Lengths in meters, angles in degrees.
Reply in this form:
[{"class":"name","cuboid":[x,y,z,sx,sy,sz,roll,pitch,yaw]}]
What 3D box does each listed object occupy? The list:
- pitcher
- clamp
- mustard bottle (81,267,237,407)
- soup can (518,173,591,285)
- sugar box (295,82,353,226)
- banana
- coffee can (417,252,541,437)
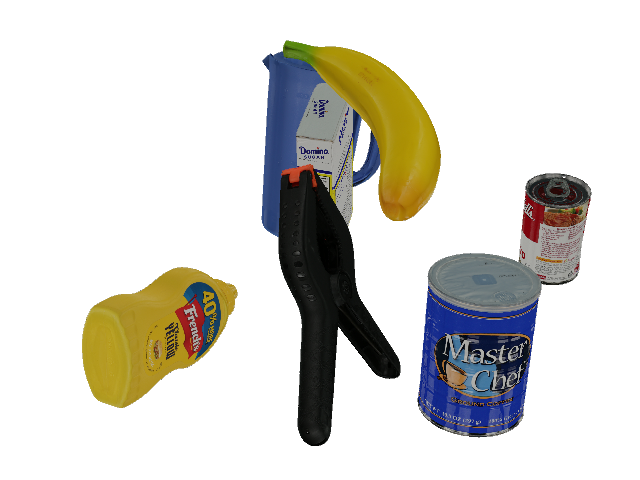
[{"class":"pitcher","cuboid":[-0.003,-0.122,1.394,0.144,0.243,0.149,0,23,-18]},{"class":"clamp","cuboid":[0.010,0.043,0.860,0.036,0.210,0.164,-10,1,27]},{"class":"mustard bottle","cuboid":[-0.140,0.078,1.003,0.058,0.096,0.191,11,21,29]},{"class":"soup can","cuboid":[0.250,-0.012,1.145,0.068,0.102,0.068,-1,34,0]},{"class":"sugar box","cuboid":[0.005,-0.069,1.124,0.048,0.176,0.093,8,46,12]},{"class":"banana","cuboid":[0.037,-0.074,0.682,0.069,0.037,0.198,-13,40,-16]},{"class":"coffee can","cuboid":[0.147,0.096,0.998,0.103,0.140,0.103,1,26,-1]}]
